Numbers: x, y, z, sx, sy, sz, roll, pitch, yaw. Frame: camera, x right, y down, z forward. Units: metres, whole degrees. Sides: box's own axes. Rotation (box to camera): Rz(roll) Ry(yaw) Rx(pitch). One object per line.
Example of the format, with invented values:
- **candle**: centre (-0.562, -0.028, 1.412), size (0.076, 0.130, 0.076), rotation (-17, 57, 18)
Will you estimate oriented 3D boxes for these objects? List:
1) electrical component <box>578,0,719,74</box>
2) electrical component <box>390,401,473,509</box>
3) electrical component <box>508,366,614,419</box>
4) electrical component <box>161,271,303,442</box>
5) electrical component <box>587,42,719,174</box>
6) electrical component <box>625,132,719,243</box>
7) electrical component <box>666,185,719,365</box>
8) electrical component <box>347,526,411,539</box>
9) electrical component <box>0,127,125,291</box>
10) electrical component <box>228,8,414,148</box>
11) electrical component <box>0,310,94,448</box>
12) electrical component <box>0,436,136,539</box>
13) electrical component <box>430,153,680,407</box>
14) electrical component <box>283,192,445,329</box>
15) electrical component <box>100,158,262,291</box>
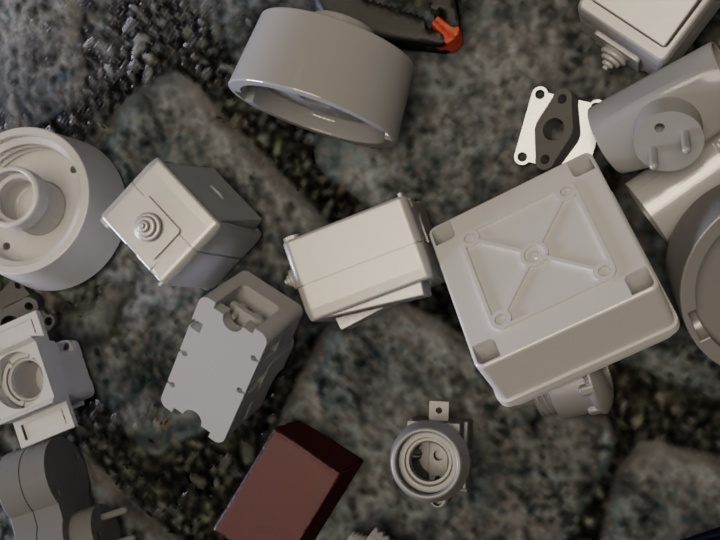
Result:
- **electrical component**: centre (0.171, -0.158, 0.626), size (0.062, 0.061, 0.096), rotation (38, 97, 13)
- **electrical component**: centre (0.045, 0.113, 0.649), size (0.048, 0.055, 0.066), rotation (1, 88, 15)
- **electrical component**: centre (0.117, 0.068, 0.639), size (0.062, 0.048, 0.048), rotation (-17, 83, 20)
- **electrical component**: centre (-0.078, 0.052, 0.675), size (0.050, 0.056, 0.089), rotation (32, 120, 11)
- **electrical component**: centre (0.170, -0.080, 0.594), size (0.077, 0.079, 0.044), rotation (-28, 115, 29)
- **electrical component**: centre (0.200, -0.056, 0.623), size (0.081, 0.043, 0.043), rotation (-36, 79, 10)
- **electrical component**: centre (0.224, -0.001, 0.598), size (0.108, 0.060, 0.108), rotation (0, 109, 0)
- **electrical component**: centre (0.026, 0.188, 0.657), size (0.081, 0.043, 0.043), rotation (35, 96, 14)
- **electrical component**: centre (-0.218, -0.043, 0.718), size (0.108, 0.060, 0.108), rotation (-2, 81, 12)
- **electrical component**: centre (-0.019, -0.122, 0.653), size (0.108, 0.108, 0.060), rotation (18, 86, 15)
- **electrical component**: centre (-0.212, 0.072, 0.715), size (0.042, 0.064, 0.081), rotation (-22, 82, 12)
- **electrical component**: centre (-0.182, 0.176, 0.707), size (0.074, 0.052, 0.138), rotation (-19, 82, 13)
- **electrical component**: centre (0.108, 0.005, 0.614), size (0.109, 0.056, 0.108), rotation (-26, 49, 12)
- **electrical component**: centre (0.000, 0.000, 0.663), size (0.096, 0.062, 0.061), rotation (-21, 82, 13)
- **electrical component**: centre (-0.110, -0.030, 0.676), size (0.061, 0.096, 0.061), rotation (-46, 78, 8)
